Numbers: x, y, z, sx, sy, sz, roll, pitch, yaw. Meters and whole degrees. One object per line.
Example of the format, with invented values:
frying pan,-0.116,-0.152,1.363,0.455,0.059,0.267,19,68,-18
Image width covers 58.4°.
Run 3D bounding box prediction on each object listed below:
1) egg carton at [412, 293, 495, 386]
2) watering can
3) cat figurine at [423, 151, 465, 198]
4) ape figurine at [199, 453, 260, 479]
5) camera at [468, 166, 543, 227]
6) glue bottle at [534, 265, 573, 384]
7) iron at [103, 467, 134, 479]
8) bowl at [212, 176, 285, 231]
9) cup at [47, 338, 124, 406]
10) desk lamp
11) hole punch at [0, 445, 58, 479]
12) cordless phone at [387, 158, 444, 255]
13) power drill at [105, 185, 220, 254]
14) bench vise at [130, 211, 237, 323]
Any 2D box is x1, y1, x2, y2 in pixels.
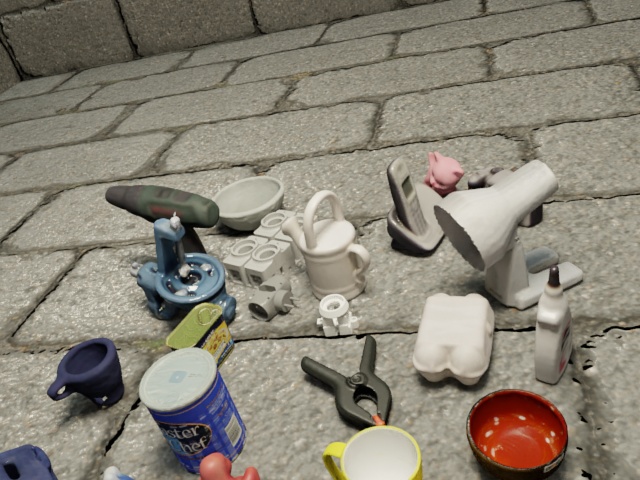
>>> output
egg carton,0.195,0.139,0.827,0.107,0.069,0.150,-1,36,21
watering can,0.008,0.005,0.984,0.172,0.194,0.101,0,36,21
cat figurine,0.248,-0.135,1.163,0.067,0.118,0.127,-17,33,-2
ape figurine,-0.118,0.297,0.700,0.077,0.092,0.076,-1,36,20
camera,0.317,-0.075,1.063,0.137,0.101,0.142,-29,36,-19
glue bottle,0.302,0.103,0.743,0.037,0.173,0.078,10,41,33
iron,-0.201,0.333,0.635,0.119,0.142,0.257,-29,36,-19
bowl,-0.152,-0.070,1.265,0.167,0.075,0.167,-10,34,7
cup,-0.358,0.225,0.897,0.091,0.095,0.118,13,43,36
desk lamp,0.286,-0.005,0.871,0.203,0.214,0.117,-23,34,-11
hole punch,-0.416,0.328,0.774,0.101,0.091,0.108,-37,39,-29
cordless phone,0.175,-0.081,1.051,0.093,0.185,0.148,6,39,29
power drill,-0.290,-0.015,1.119,0.229,0.209,0.076,0,36,21
bench vise,-0.264,0.055,0.996,0.207,0.220,0.121,-5,35,15
